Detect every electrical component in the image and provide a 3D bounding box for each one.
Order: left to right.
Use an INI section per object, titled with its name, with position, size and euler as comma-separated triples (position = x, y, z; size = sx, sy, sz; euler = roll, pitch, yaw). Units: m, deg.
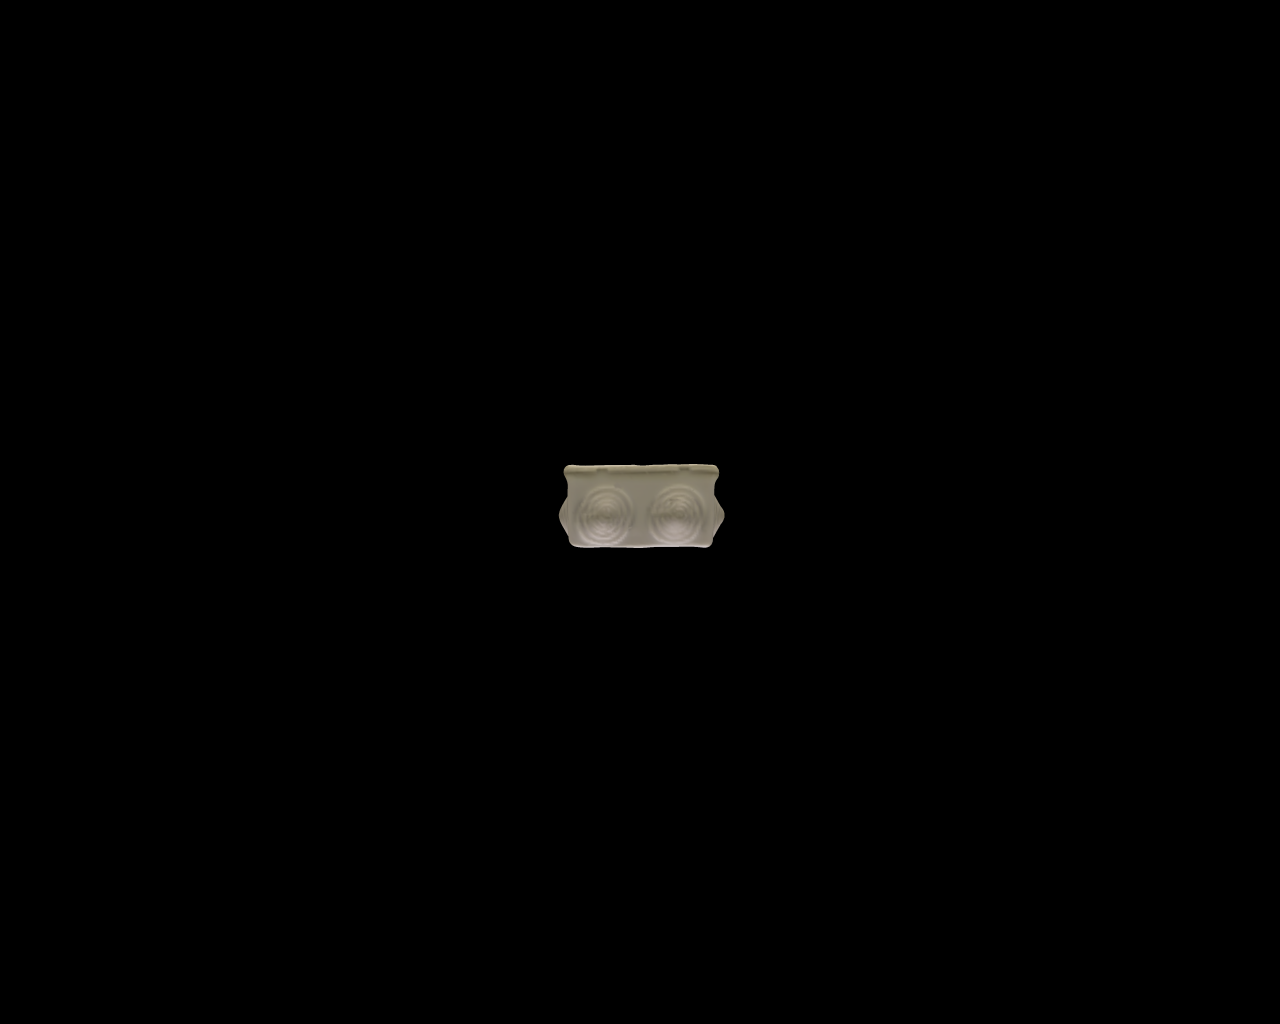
[electrical component]
position = 0.001, -0.003, 0.650
size = 0.100, 0.048, 0.100
euler = 0, 0, 0
